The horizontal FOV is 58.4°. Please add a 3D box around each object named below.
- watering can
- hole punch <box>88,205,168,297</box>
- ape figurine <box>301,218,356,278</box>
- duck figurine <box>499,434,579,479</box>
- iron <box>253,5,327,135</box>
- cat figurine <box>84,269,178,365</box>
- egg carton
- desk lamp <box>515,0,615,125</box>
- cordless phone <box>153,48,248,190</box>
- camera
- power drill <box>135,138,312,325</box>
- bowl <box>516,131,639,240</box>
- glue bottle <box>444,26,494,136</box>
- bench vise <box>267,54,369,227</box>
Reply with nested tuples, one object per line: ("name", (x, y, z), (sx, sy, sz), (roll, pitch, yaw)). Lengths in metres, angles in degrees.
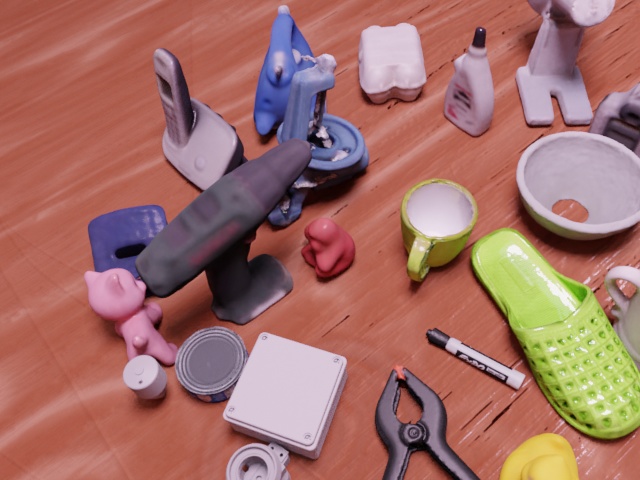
("watering can", (0.393, 0.065, 0.592), (0.172, 0.194, 0.101), (4, 56, 9))
("hole punch", (-0.241, 0.018, 0.756), (0.108, 0.091, 0.101), (-14, 55, -3))
("ape figurine", (0.007, 0.003, 0.739), (0.076, 0.092, 0.078), (0, 56, 7))
("duck figurine", (0.221, 0.235, 0.561), (0.077, 0.086, 0.105), (24, 62, 21))
("iron", (-0.055, -0.292, 0.916), (0.118, 0.142, 0.258), (-5, 55, 3))
("cat figurine", (-0.233, 0.088, 0.691), (0.067, 0.118, 0.127), (-28, 57, -13))
("egg carton", (0.116, -0.294, 0.943), (0.107, 0.069, 0.150), (-4, 55, 4))
("desk lamp", (0.363, -0.314, 0.842), (0.118, 0.214, 0.203), (-2, 56, 5))
("cordless phone", (-0.182, -0.171, 0.821), (0.147, 0.185, 0.094), (37, 67, 27))
("camera", (0.483, -0.184, 0.809), (0.142, 0.101, 0.137), (34, 66, 26))
("power drill", (-0.094, 0.005, 0.677), (0.230, 0.209, 0.075), (-36, 59, -17))
("bowl", (0.338, -0.059, 0.756), (0.167, 0.075, 0.167), (-3, 56, 4))
("glue bottle", (0.220, -0.233, 0.827), (0.037, 0.173, 0.078), (-38, 60, -18))
("bench vise", (-0.023, -0.121, 0.748), (0.121, 0.220, 0.208), (32, 65, 25))
